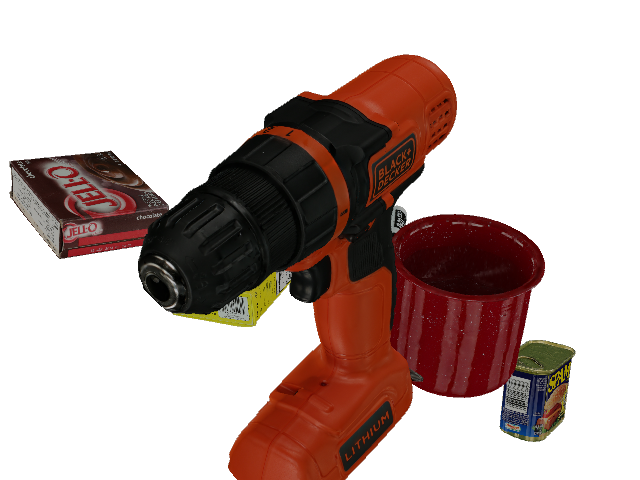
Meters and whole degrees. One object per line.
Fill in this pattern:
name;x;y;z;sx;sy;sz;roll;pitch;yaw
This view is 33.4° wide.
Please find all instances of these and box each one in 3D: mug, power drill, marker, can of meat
mug;0.074;0.038;0.661;0.117;0.081;0.093;18;36;22
power drill;-0.005;0.029;0.467;0.057;0.188;0.184;25;42;28
marker;0.069;-0.009;0.987;0.020;0.020;0.121;0;16;6
can of meat;0.238;0.165;1.179;0.058;0.084;0.101;12;16;30

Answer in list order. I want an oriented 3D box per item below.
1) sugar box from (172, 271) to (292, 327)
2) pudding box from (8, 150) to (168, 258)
sugar box;-0.079;0.028;1.140;0.093;0.048;0.176;8;29;18
pudding box;-0.186;-0.031;0.848;0.089;0.039;0.114;-9;30;-34
